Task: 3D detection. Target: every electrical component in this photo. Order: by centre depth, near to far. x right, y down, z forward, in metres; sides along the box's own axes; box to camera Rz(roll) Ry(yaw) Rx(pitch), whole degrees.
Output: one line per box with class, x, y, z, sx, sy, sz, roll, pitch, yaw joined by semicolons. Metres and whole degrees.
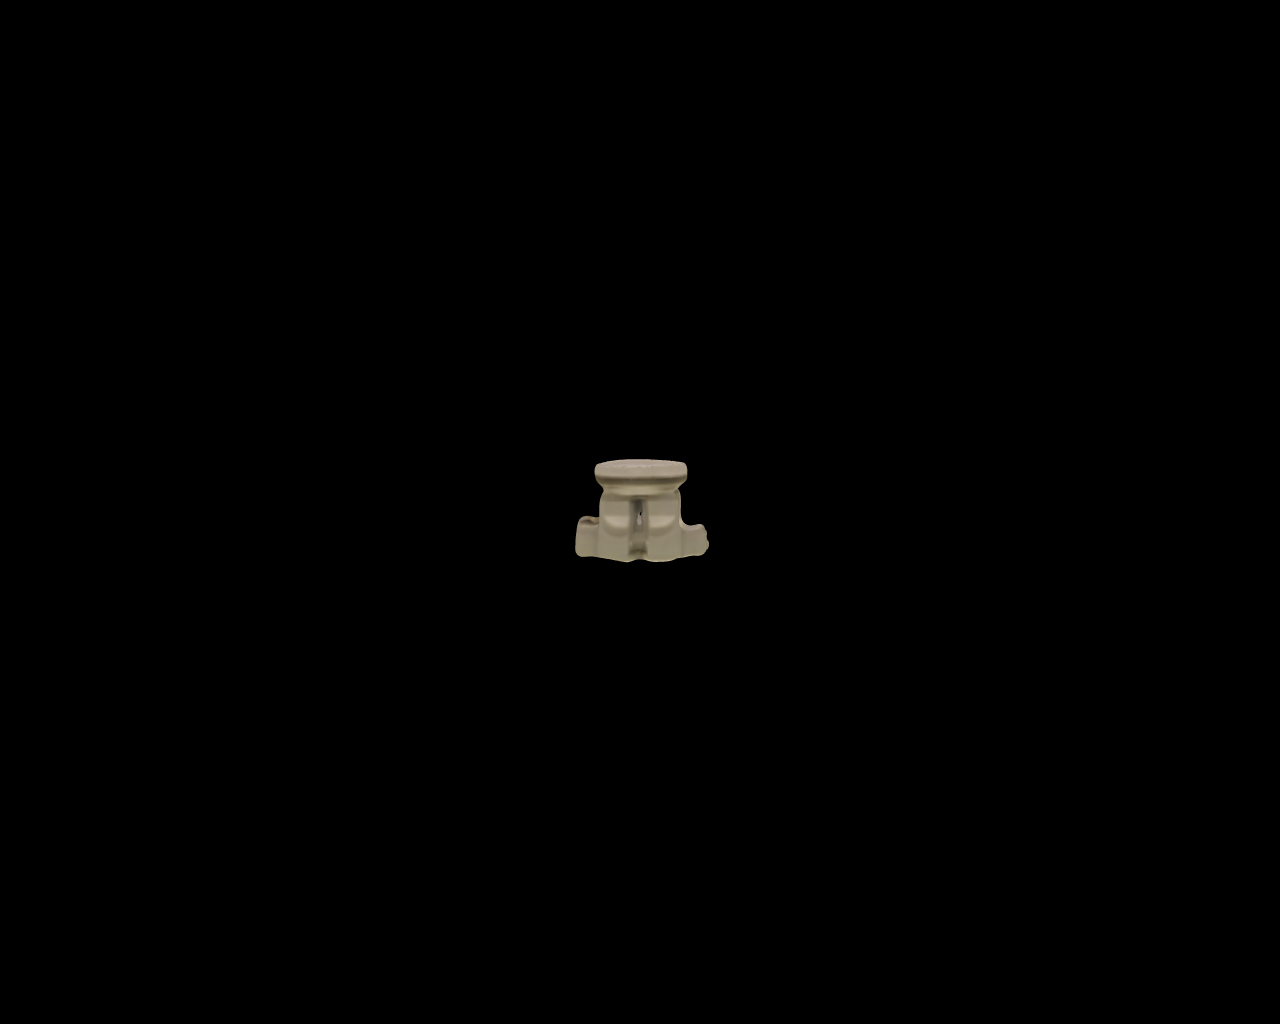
electrical component;0.001;-0.003;0.650;0.078;0.057;0.058;1;8;5
